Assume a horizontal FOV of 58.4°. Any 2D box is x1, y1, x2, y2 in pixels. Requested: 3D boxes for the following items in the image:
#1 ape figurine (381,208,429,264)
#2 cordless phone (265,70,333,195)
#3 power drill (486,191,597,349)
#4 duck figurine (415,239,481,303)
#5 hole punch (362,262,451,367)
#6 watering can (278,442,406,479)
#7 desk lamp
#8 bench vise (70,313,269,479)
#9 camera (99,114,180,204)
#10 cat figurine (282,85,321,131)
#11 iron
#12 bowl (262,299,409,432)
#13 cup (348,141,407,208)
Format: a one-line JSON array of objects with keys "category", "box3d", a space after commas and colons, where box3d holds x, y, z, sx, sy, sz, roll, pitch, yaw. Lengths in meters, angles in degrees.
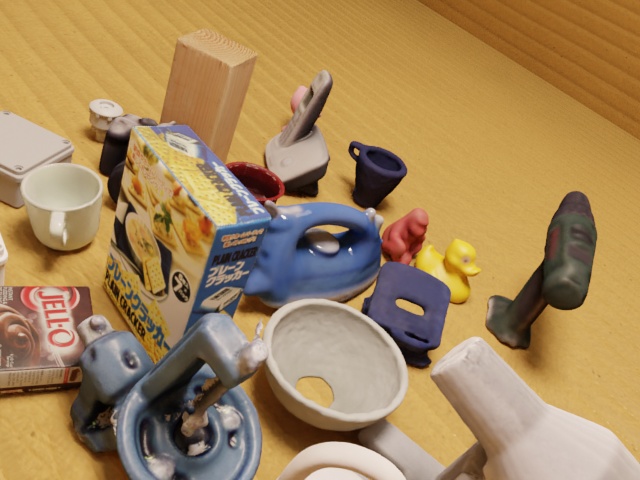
[{"category": "ape figurine", "box3d": [0.142, -0.011, 0.917, 0.078, 0.092, 0.076, 0, 41, -32]}, {"category": "cordless phone", "box3d": [-0.022, -0.182, 0.960, 0.094, 0.185, 0.147, 8, 37, -24]}, {"category": "power drill", "box3d": [0.333, 0.051, 0.850, 0.075, 0.208, 0.230, 27, 34, 3]}, {"category": "duck figurine", "box3d": [0.206, 0.036, 0.900, 0.078, 0.086, 0.104, -17, 52, -45]}, {"category": "hole punch", "box3d": [0.114, 0.097, 0.755, 0.109, 0.091, 0.101, 22, 34, -5]}, {"category": "watering can", "box3d": [0.000, 0.223, 0.419, 0.101, 0.194, 0.172, 14, 35, -16]}, {"category": "desk lamp", "box3d": [0.140, 0.201, 0.521, 0.203, 0.213, 0.118, 37, 35, 17]}, {"category": "bench vise", "box3d": [-0.126, 0.123, 0.450, 0.207, 0.219, 0.122, 29, 34, 6]}, {"category": "camera", "box3d": [-0.245, -0.110, 0.796, 0.143, 0.101, 0.137, 26, 34, 2]}, {"category": "cat figurine", "box3d": [-0.030, -0.239, 1.093, 0.067, 0.117, 0.128, 18, 34, -10]}, {"category": "iron", "box3d": [0.007, 0.003, 0.768, 0.259, 0.141, 0.118, -4, 43, -36]}, {"category": "bowl", "box3d": [0.008, 0.148, 0.632, 0.168, 0.074, 0.167, 17, 35, -12]}, {"category": "cup", "box3d": [0.085, -0.113, 1.016, 0.117, 0.095, 0.092, 38, 36, 19]}]
